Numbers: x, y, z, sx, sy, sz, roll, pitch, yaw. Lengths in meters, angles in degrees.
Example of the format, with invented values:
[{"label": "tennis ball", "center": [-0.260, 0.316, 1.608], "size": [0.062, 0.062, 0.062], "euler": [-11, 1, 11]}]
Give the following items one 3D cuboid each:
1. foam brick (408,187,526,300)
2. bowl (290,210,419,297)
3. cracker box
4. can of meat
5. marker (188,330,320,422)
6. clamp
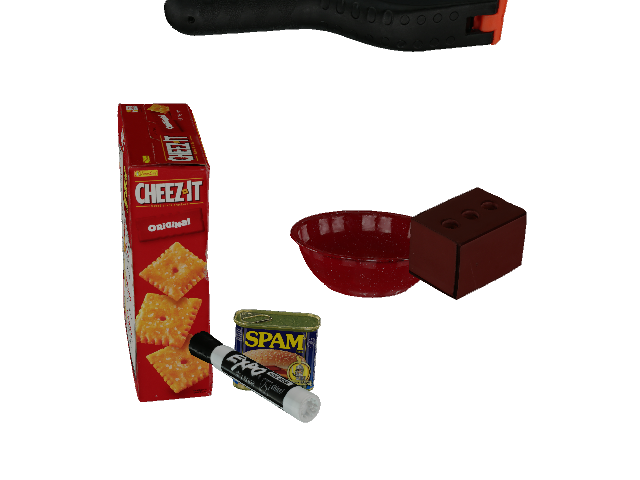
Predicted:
[{"label": "foam brick", "center": [0.113, 0.001, 0.822], "size": [0.078, 0.051, 0.053], "euler": [-25, 38, -34]}, {"label": "bowl", "center": [0.049, 0.017, 1.097], "size": [0.162, 0.055, 0.162], "euler": [1, 18, -1]}, {"label": "cracker box", "center": [-0.135, 0.006, 0.926], "size": [0.072, 0.214, 0.164], "euler": [-3, 25, -13]}, {"label": "can of meat", "center": [-0.053, 0.131, 1.258], "size": [0.102, 0.084, 0.057], "euler": [4, 13, 0]}, {"label": "marker", "center": [-0.047, 0.086, 0.697], "size": [0.020, 0.020, 0.121], "euler": [0, 16, -44]}, {"label": "clamp", "center": [0.007, -0.125, 0.554], "size": [0.172, 0.039, 0.120], "euler": [14, 43, 17]}]
